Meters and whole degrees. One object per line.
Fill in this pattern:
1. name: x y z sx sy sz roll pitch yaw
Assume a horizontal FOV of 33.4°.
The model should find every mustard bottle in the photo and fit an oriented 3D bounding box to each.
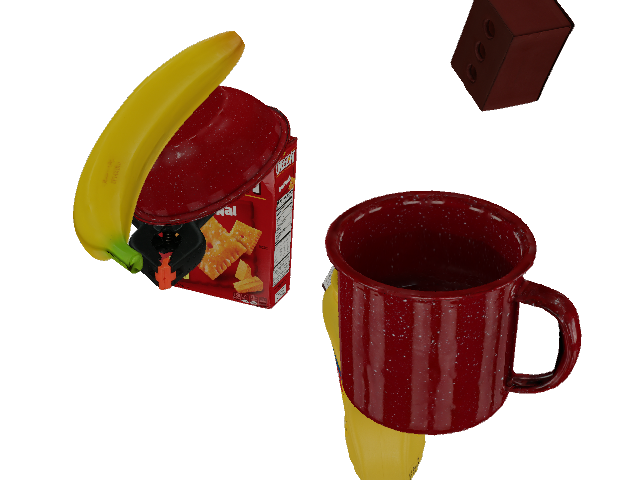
1. mustard bottle: 0.036 0.074 0.707 0.058 0.096 0.191 -2 -45 8

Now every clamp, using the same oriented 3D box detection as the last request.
1. clamp: -0.150 -0.011 1.119 0.120 0.039 0.171 -12 38 -8

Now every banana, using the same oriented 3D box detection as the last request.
1. banana: -0.104 -0.056 0.652 0.070 0.197 0.037 6 -36 16

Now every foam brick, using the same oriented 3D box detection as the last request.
1. foam brick: 0.134 -0.139 0.757 0.051 0.053 0.078 -15 -31 -21

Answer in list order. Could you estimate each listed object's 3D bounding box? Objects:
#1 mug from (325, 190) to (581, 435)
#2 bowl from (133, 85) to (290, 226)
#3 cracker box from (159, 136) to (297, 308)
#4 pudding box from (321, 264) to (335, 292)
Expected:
1. mug: 0.060 0.036 0.486 0.117 0.081 0.093 12 33 22
2. bowl: -0.110 -0.086 0.927 0.162 0.055 0.162 -19 36 15
3. cracker box: -0.120 -0.034 1.318 0.164 0.214 0.072 13 29 18
4. pudding box: 0.067 0.021 1.034 0.113 0.039 0.090 -16 -28 -28
